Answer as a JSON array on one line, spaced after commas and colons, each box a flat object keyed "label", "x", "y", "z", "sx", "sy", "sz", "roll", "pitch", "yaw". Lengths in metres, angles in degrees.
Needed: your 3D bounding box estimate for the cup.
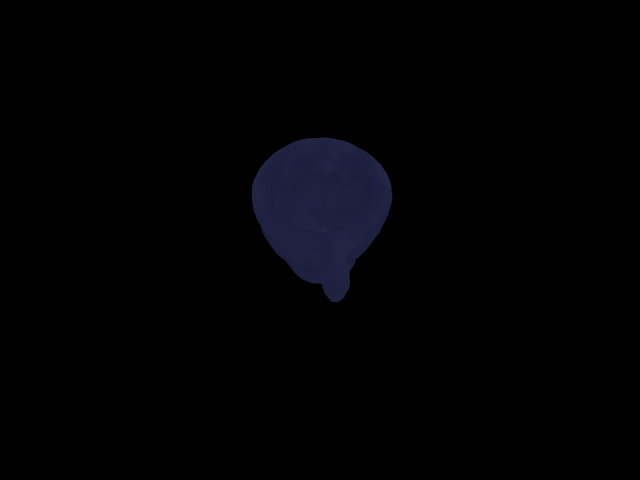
[{"label": "cup", "x": 0.004, "y": 0.001, "z": 0.400, "sx": 0.091, "sy": 0.095, "sz": 0.117, "roll": -7, "pitch": 58, "yaw": -4}]
